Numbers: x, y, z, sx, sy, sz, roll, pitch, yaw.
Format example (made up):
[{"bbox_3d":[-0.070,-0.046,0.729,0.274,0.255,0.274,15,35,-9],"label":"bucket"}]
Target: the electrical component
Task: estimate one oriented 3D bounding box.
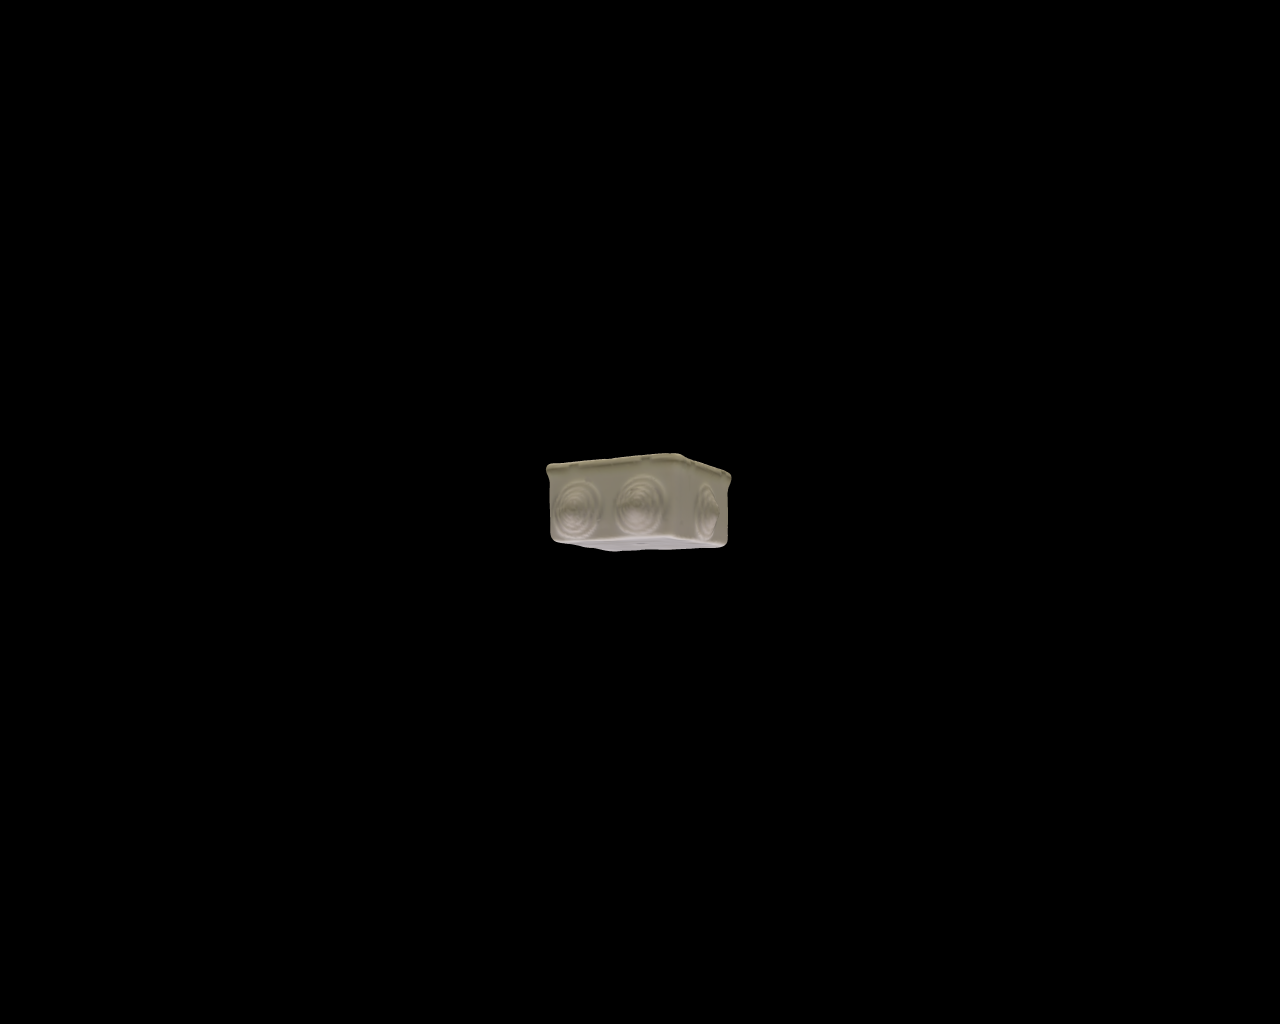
[{"bbox_3d":[0.001,-0.003,0.650,0.100,0.048,0.100,-3,-7,26],"label":"electrical component"}]
